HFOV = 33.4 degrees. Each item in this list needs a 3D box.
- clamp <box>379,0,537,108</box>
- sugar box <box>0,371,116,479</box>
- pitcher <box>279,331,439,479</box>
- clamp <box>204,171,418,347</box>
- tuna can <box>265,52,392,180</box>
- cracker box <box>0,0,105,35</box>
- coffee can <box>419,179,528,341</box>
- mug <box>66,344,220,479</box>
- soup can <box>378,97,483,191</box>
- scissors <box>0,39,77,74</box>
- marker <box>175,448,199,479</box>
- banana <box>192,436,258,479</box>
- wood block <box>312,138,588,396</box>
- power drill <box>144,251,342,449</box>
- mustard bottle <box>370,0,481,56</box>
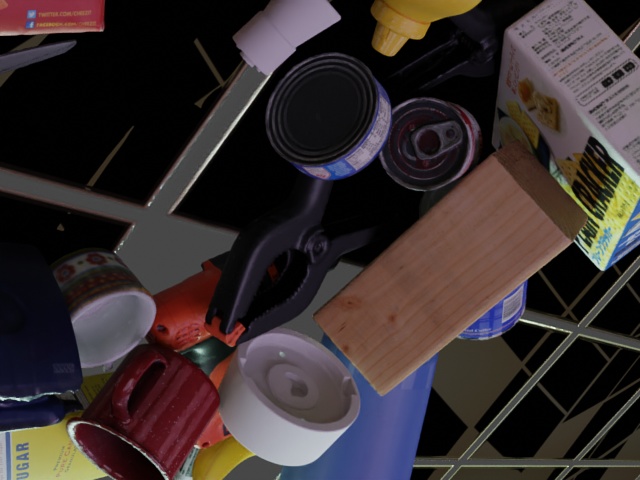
[{"bbox_3d":[0.111,-0.148,0.830,0.171,0.039,0.120,-8,152,-42],"label":"clamp"},{"bbox_3d":[-0.218,0.157,0.837,0.175,0.048,0.093,-9,135,-41],"label":"sugar box"},{"bbox_3d":[0.035,0.187,1.044,0.144,0.149,0.243,-9,121,-42],"label":"pitcher"},{"bbox_3d":[-0.005,0.001,0.822,0.210,0.036,0.164,-54,138,-12],"label":"clamp"},{"bbox_3d":[0.007,-0.086,0.750,0.086,0.086,0.033,-45,149,5],"label":"tuna can"},{"bbox_3d":[-0.166,-0.190,0.421,0.163,0.072,0.214,-11,122,-35],"label":"cracker box"},{"bbox_3d":[0.144,0.014,0.991,0.102,0.103,0.140,-31,146,-16],"label":"coffee can"},{"bbox_3d":[-0.129,0.125,0.789,0.081,0.093,0.117,-56,156,-33],"label":"mug"},{"bbox_3d":[0.087,-0.074,0.819,0.068,0.068,0.102,-51,172,14],"label":"soup can"},{"bbox_3d":[-0.234,-0.066,0.590,0.201,0.016,0.096,-12,138,-37],"label":"scissors"},{"bbox_3d":[-0.111,0.187,1.006,0.020,0.020,0.121,-8,134,-41],"label":"marker"},{"bbox_3d":[-0.072,0.201,1.025,0.197,0.037,0.070,-10,129,-62],"label":"banana"},{"bbox_3d":[0.105,0.023,0.867,0.206,0.090,0.090,-44,175,25],"label":"wood block"},{"bbox_3d":[-0.064,0.081,0.901,0.184,0.057,0.188,-23,141,-26],"label":"power drill"},{"bbox_3d":[0.084,-0.203,0.682,0.058,0.096,0.192,-1,130,-45],"label":"mustard bottle"}]
